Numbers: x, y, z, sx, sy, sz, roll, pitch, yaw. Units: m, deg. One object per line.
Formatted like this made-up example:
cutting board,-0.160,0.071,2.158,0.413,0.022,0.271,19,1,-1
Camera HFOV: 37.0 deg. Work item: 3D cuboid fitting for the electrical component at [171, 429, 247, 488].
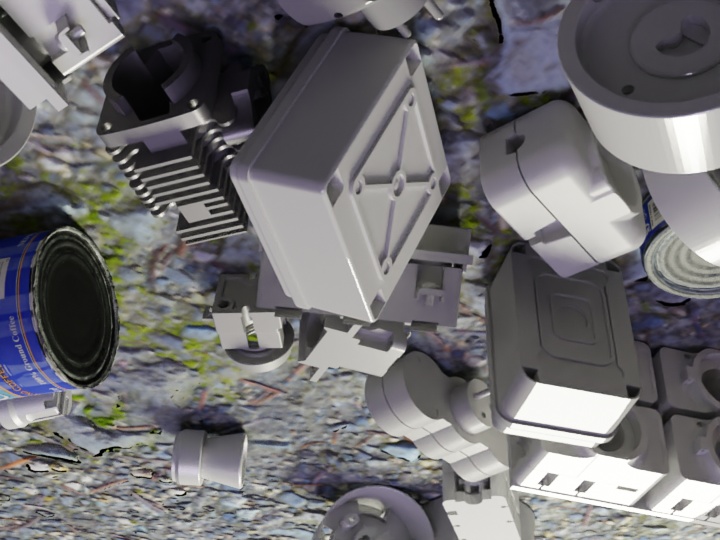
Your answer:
electrical component,-0.120,0.151,0.863,0.055,0.045,0.045,4,141,-1

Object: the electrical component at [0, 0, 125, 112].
electrical component,-0.166,-0.142,0.488,0.063,0.078,0.121,-32,133,6

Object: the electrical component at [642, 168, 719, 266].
electrical component,0.196,-0.052,0.553,0.099,0.099,0.064,25,142,-25

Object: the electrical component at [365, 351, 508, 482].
electrical component,0.076,0.102,0.784,0.074,0.052,0.138,-29,131,33

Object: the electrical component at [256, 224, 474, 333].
electrical component,0.000,0.000,0.644,0.121,0.063,0.079,6,-178,-4

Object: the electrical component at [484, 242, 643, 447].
electrical component,0.121,0.046,0.664,0.078,0.113,0.057,11,137,-9

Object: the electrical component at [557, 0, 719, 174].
electrical component,0.151,-0.094,0.497,0.108,0.108,0.060,-11,145,17

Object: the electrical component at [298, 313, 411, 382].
electrical component,-0.004,0.040,0.722,0.064,0.042,0.081,15,140,-20

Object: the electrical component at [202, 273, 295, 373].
electrical component,-0.070,0.035,0.717,0.066,0.048,0.055,-1,133,6

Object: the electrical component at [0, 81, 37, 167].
electrical component,-0.222,-0.089,0.528,0.060,0.108,0.108,-20,136,35

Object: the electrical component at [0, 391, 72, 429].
electrical component,-0.246,0.096,0.809,0.046,0.040,0.040,-10,139,7

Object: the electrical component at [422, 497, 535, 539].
electrical component,0.103,0.250,0.957,0.108,0.060,0.108,2,141,1

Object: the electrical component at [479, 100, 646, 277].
electrical component,0.117,-0.046,0.597,0.059,0.053,0.095,-25,133,30

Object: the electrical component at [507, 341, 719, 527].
electrical component,0.198,0.105,0.737,0.186,0.105,0.060,12,140,-12

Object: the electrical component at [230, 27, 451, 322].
electrical component,-0.005,-0.048,0.553,0.056,0.108,0.108,13,146,26

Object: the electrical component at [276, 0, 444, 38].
electrical component,0.008,-0.138,0.498,0.077,0.043,0.079,-24,134,29

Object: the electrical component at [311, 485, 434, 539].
electrical component,0.007,0.241,0.928,0.099,0.099,0.064,15,145,-14

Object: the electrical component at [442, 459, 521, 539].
electrical component,0.100,0.181,0.877,0.050,0.055,0.089,-8,140,14
